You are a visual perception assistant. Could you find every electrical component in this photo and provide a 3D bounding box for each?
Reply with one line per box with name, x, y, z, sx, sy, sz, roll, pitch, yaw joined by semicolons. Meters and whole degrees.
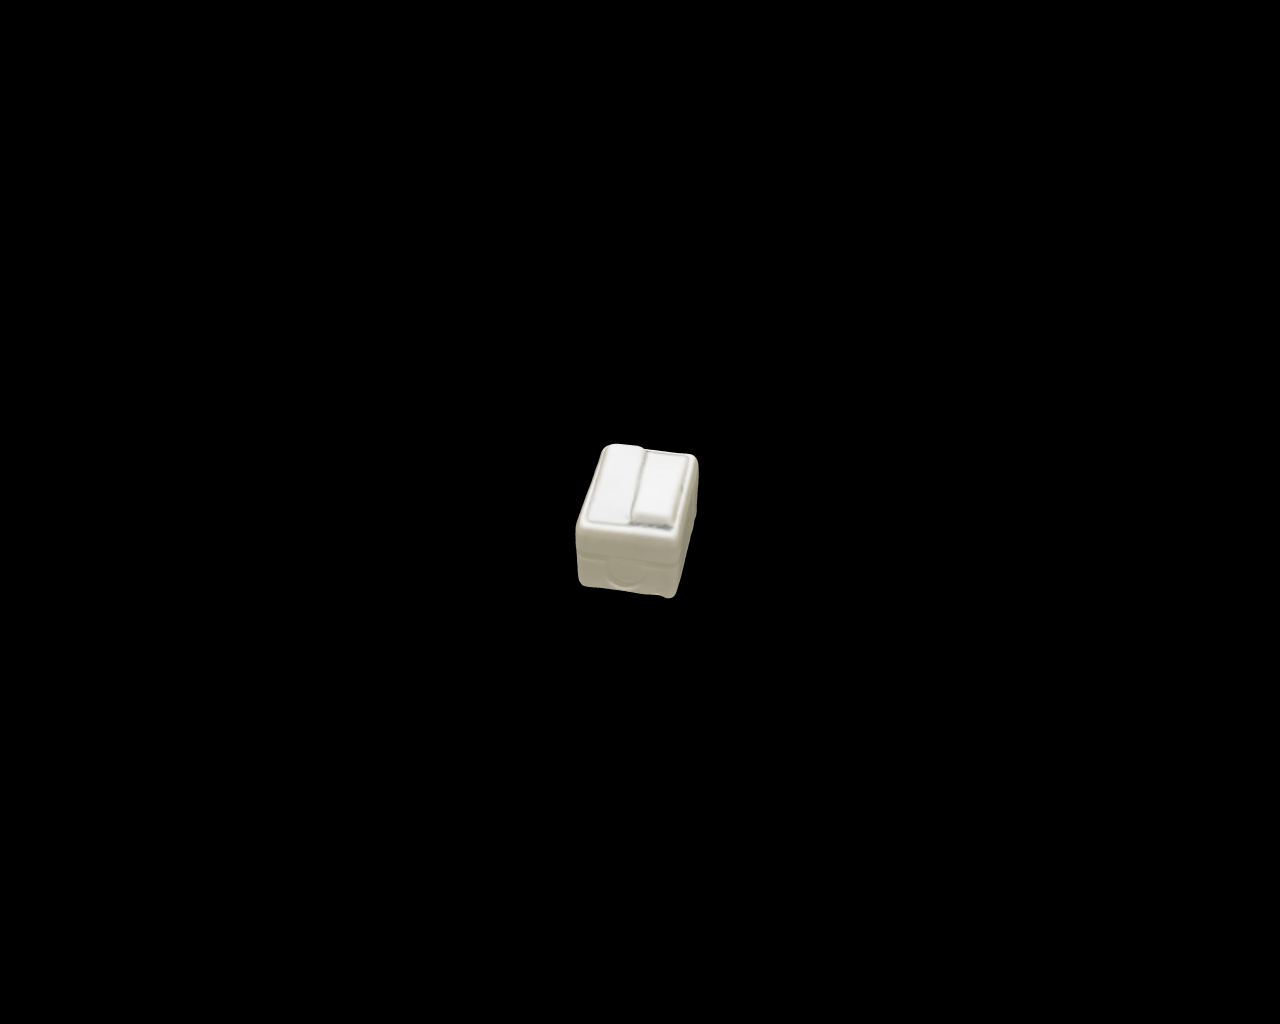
electrical component;0.001;-0.003;0.650;0.062;0.061;0.096;8;44;9
